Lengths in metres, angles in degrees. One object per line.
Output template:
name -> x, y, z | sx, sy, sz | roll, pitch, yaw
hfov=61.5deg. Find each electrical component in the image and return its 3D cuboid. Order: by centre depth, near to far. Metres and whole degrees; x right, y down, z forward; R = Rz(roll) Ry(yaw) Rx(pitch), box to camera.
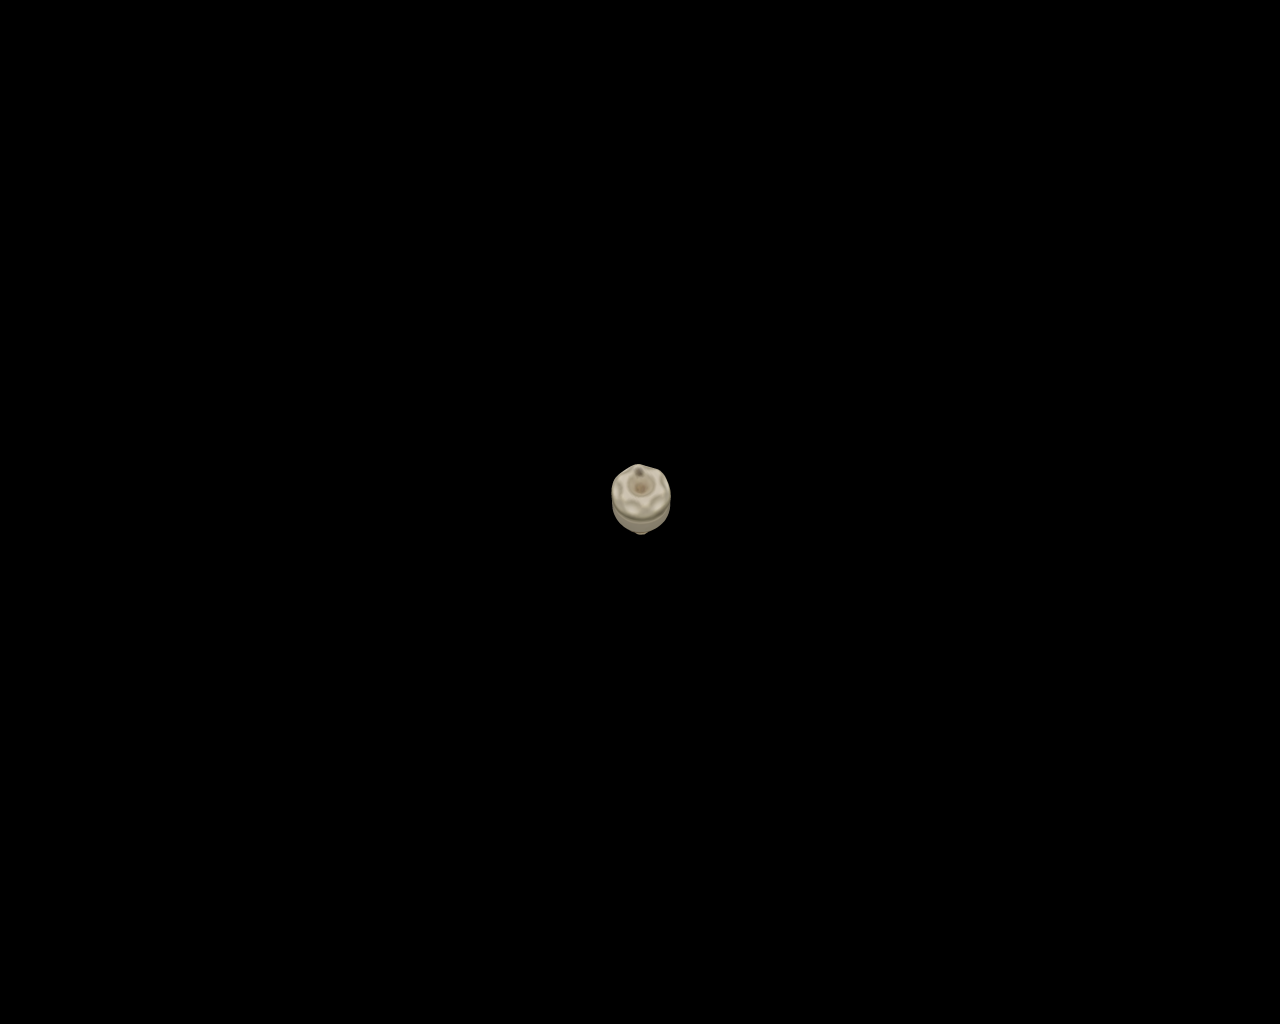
electrical component -> 0.001, -0.003, 0.650 | 0.035, 0.035, 0.061 | 0, -26, 0
